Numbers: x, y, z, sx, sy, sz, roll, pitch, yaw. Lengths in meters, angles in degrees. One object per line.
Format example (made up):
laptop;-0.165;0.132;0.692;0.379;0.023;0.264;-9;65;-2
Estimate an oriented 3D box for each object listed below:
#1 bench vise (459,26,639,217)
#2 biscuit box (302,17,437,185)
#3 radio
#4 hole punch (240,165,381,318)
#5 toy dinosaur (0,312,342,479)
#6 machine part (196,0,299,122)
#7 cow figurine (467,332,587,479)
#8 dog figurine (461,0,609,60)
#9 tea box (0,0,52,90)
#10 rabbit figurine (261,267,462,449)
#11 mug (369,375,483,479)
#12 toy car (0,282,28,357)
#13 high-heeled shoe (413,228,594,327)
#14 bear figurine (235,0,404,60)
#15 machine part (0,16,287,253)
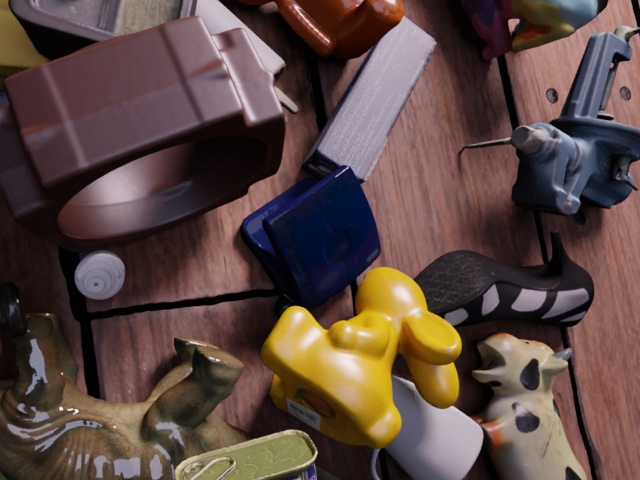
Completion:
bench vise;0.311;-0.142;0.636;0.223;0.129;0.240;15;93;-24
biscuit box;0.057;-0.151;0.592;0.063;0.059;0.202;32;72;-10
radio;-0.161;-0.253;0.446;0.131;0.073;0.229;10;80;-13
hole punch;-0.001;-0.002;0.532;0.142;0.092;0.115;-37;97;-25
toy dinosaur;-0.133;0.180;0.448;0.471;0.105;0.198;14;83;-7
machine part;-0.120;-0.202;0.531;0.243;0.079;0.079;41;70;-9
cow figurine;0.223;0.192;0.574;0.127;0.085;0.195;-20;85;-15
dog figurine;0.210;-0.331;0.621;0.108;0.192;0.219;-40;110;-15
tea box;-0.321;-0.186;0.463;0.170;0.068;0.098;-1;80;-20
rabbit figurine;0.050;0.091;0.494;0.173;0.163;0.121;-50;142;-40
mug;0.087;0.195;0.534;0.107;0.081;0.109;41;76;5
toy car;-0.281;0.014;0.386;0.089;0.053;0.202;-20;62;-36
high-heeled shoe;0.196;0.081;0.610;0.249;0.086;0.145;-24;122;-3
bear figurine;-0.016;-0.278;0.557;0.196;0.132;0.120;29;64;-18
machine part;-0.134;-0.074;0.427;0.201;0.201;0.087;-23;84;-10
